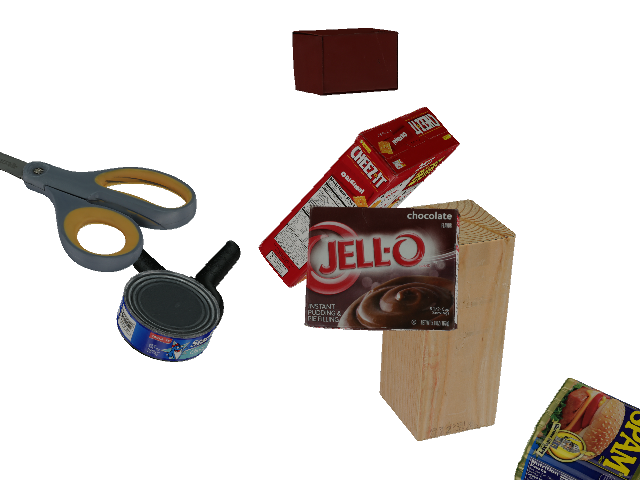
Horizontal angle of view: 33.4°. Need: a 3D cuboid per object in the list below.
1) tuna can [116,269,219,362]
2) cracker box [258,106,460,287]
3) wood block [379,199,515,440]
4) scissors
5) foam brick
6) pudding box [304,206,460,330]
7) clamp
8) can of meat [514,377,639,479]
[{"bbox_3d":[-0.133,0.066,0.931,0.086,0.034,0.086,16,33,-11],"label":"tuna can"},{"bbox_3d":[0.043,-0.053,1.257,0.214,0.072,0.163,-47,-10,35],"label":"cracker box"},{"bbox_3d":[0.119,0.076,1.025,0.090,0.206,0.091,-8,27,-20],"label":"wood block"},{"bbox_3d":[-0.180,-0.027,0.677,0.202,0.016,0.096,9,44,10],"label":"scissors"},{"bbox_3d":[0.022,-0.154,0.918,0.078,0.051,0.053,-8,18,-28],"label":"foam brick"},{"bbox_3d":[0.046,0.022,0.792,0.113,0.090,0.039,1,-7,8],"label":"pudding box"},{"bbox_3d":[-0.135,0.054,1.151,0.120,0.039,0.171,-15,40,-6],"label":"clamp"},{"bbox_3d":[0.203,0.157,0.793,0.084,0.057,0.101,24,41,24],"label":"can of meat"}]
